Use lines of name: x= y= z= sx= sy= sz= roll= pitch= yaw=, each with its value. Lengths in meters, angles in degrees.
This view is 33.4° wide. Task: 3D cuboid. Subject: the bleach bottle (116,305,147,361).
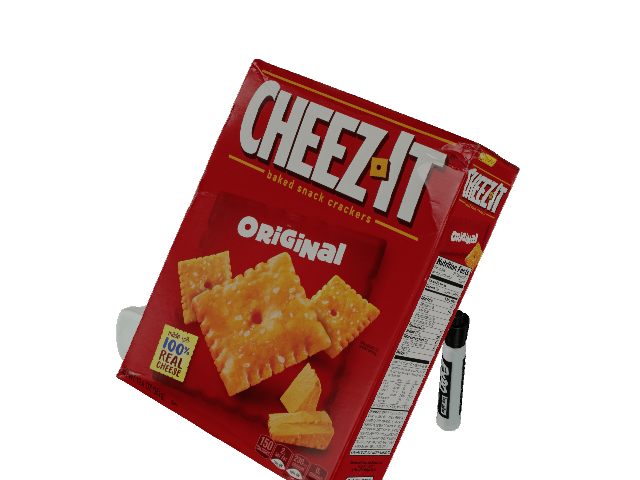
bleach bottle: x=-0.098 y=0.080 z=1.176 sx=0.103 sy=0.068 sz=0.250 roll=19 pitch=25 yaw=34

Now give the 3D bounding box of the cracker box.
cracker box: x=-0.006 y=0.021 z=0.625 sx=0.164 sy=0.214 sz=0.072 roll=25 pitch=4 yaw=30

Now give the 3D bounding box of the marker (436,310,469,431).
marker: x=0.099 y=0.098 z=0.800 sx=0.020 sy=0.121 sz=0.020 roll=-1 pitch=41 yaw=1
